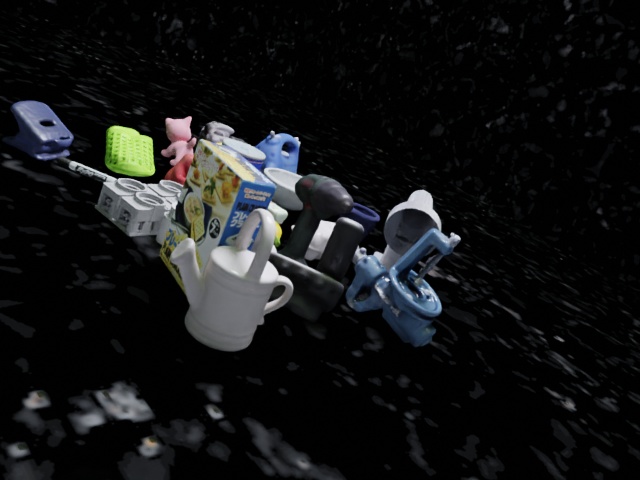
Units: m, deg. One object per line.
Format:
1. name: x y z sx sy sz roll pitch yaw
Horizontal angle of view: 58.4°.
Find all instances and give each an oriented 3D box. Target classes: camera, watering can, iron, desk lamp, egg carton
1. camera: -0.267 -0.271 1.638 0.137 0.101 0.142 11 22 -35
2. watering can: -0.115 0.047 0.787 0.173 0.194 0.100 5 26 -46
3. iron: -0.115 -0.262 1.740 0.118 0.141 0.259 30 19 17
4. desk lamp: 0.191 -0.004 1.289 0.118 0.213 0.203 25 18 2
5. egg carton: 0.012 0.005 1.270 0.151 0.069 0.107 9 24 -40

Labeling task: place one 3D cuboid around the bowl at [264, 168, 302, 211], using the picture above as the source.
1. bowl: -0.081 -0.123 1.502 0.167 0.075 0.167 22 18 -7

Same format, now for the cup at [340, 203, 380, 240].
1. cup: 0.083 -0.035 1.431 0.118 0.095 0.091 6 25 -44

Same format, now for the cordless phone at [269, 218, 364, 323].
1. cordless phone: -0.013 0.030 0.978 0.147 0.185 0.094 24 18 -1

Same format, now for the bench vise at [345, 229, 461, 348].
1. bench vise: 0.148 0.060 1.044 0.207 0.220 0.122 28 18 11

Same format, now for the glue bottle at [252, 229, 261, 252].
1. glue bottle: -0.119 -0.016 0.992 0.037 0.173 0.078 37 22 34

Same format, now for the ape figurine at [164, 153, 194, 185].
1. ape figurine: -0.297 -0.146 1.262 0.076 0.092 0.078 26 18 5

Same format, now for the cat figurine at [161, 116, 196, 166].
1. cat figurine: -0.354 -0.258 1.463 0.067 0.118 0.127 5 26 -45

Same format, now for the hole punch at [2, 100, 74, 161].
1. hole punch: -0.553 -0.219 1.142 0.101 0.091 0.109 26 18 5

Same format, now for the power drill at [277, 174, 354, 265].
1. power drill: -0.015 -0.028 1.102 0.076 0.208 0.229 16 20 -24
